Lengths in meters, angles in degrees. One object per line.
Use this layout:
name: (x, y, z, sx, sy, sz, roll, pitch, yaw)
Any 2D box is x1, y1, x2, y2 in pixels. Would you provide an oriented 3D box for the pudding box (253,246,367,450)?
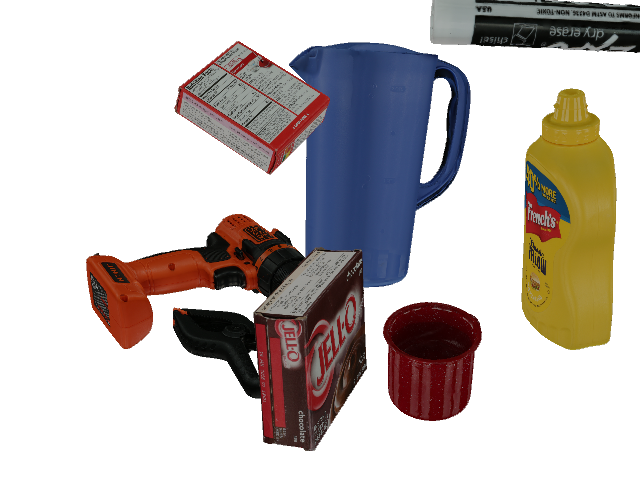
pudding box: (-0.004, 0.065, 0.675, 0.039, 0.090, 0.113, 5, 23, 17)

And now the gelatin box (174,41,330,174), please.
gelatin box: (-0.050, -0.099, 0.782, 0.089, 0.030, 0.073, 33, 52, 11)

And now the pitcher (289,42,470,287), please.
pitcher: (0.056, -0.080, 1.098, 0.149, 0.243, 0.144, 11, 14, 32)

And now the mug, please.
mug: (0.115, 0.114, 1.039, 0.093, 0.081, 0.117, 26, 42, 35)

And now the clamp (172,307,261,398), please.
clamp: (-0.101, 0.124, 1.260, 0.210, 0.036, 0.164, 14, 23, 27)

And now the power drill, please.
power drill: (-0.102, 0.040, 0.958, 0.187, 0.057, 0.185, -13, 26, -26)

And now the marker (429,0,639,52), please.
marker: (0.102, -0.081, 0.403, 0.121, 0.020, 0.020, 3, 0, 2)

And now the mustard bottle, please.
mustard bottle: (0.186, -0.020, 0.803, 0.058, 0.192, 0.096, -9, 27, -9)
